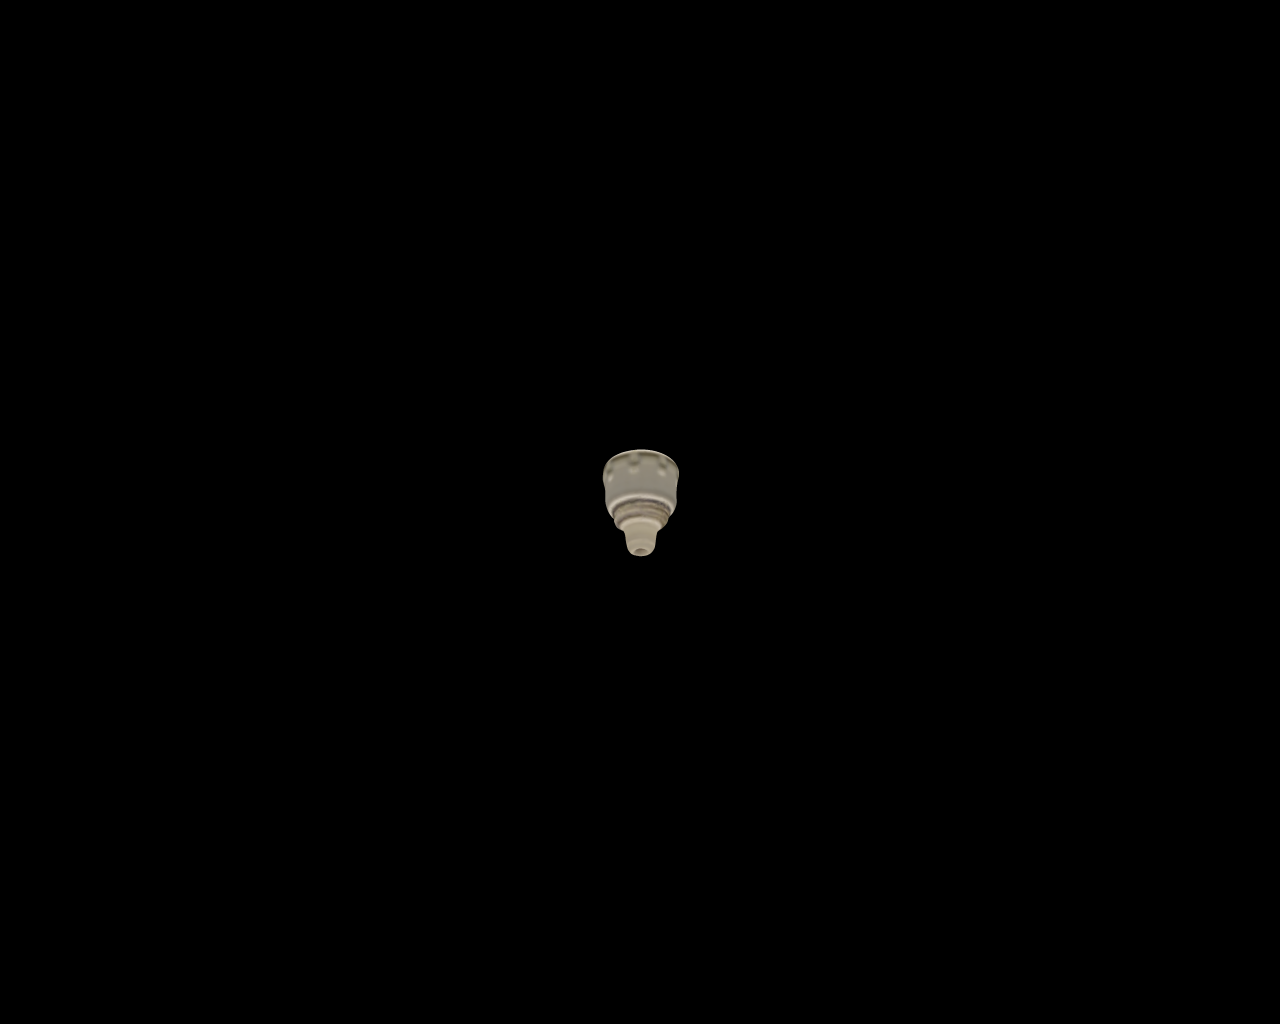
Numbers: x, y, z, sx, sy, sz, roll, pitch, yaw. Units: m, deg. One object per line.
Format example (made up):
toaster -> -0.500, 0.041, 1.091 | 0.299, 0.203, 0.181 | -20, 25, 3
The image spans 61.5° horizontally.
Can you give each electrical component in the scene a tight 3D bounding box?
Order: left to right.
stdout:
electrical component -> 0.001, -0.003, 0.650 | 0.048, 0.062, 0.048 | 0, -27, 0
